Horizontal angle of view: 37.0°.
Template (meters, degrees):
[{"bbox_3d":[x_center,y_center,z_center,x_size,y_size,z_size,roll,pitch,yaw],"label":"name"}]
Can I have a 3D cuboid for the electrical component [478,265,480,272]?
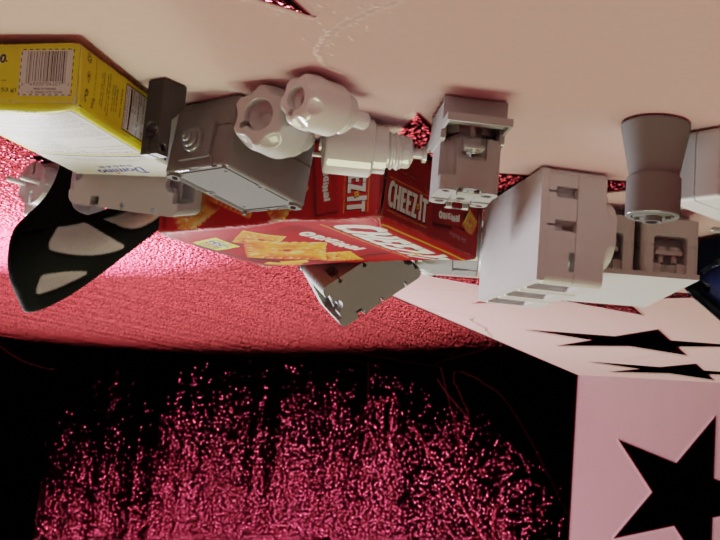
[{"bbox_3d":[0.103,-0.020,1.090,0.065,0.044,0.044,6,172,27],"label":"electrical component"}]

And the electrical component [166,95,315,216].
[{"bbox_3d":[-0.086,-0.084,0.746,0.062,0.061,0.096,-3,160,40],"label":"electrical component"}]

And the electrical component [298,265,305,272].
[{"bbox_3d":[-0.016,-0.023,1.064,0.061,0.061,0.096,0,169,30],"label":"electrical component"}]

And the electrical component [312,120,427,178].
[{"bbox_3d":[0.007,-0.083,0.741,0.078,0.040,0.040,5,171,-6],"label":"electrical component"}]

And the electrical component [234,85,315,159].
[{"bbox_3d":[-0.051,-0.093,0.703,0.043,0.043,0.062,1,172,25],"label":"electrical component"}]

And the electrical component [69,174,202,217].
[{"bbox_3d":[-0.171,-0.071,0.836,0.089,0.050,0.056,8,-173,13],"label":"electrical component"}]

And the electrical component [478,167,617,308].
[{"bbox_3d":[0.152,-0.022,0.892,0.062,0.089,0.150,7,171,-10],"label":"electrical component"}]

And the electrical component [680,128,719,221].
[{"bbox_3d":[0.230,-0.062,0.735,0.066,0.047,0.077,13,168,-40],"label":"electrical component"}]

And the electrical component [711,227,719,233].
[{"bbox_3d":[0.330,-0.031,0.883,0.079,0.044,0.077,6,171,-9],"label":"electrical component"}]

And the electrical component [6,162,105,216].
[{"bbox_3d":[-0.272,-0.072,0.943,0.066,0.047,0.077,-2,169,36],"label":"electrical component"}]

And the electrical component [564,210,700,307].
[{"bbox_3d":[0.240,-0.010,1.011,0.105,0.060,0.186,5,171,2],"label":"electrical component"}]

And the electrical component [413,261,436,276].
[{"bbox_3d":[0.083,-0.013,1.164,0.035,0.035,0.061,9,167,-24],"label":"electrical component"}]

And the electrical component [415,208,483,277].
[{"bbox_3d":[0.083,-0.027,1.011,0.059,0.053,0.095,4,171,5],"label":"electrical component"}]

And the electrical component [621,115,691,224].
[{"bbox_3d":[0.190,-0.062,0.694,0.044,0.065,0.044,5,171,1],"label":"electrical component"}]

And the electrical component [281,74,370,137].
[{"bbox_3d":[-0.018,-0.100,0.671,0.035,0.035,0.061,-4,170,43],"label":"electrical component"}]

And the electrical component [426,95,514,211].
[{"bbox_3d":[0.069,-0.074,0.695,0.042,0.063,0.081,5,171,-5],"label":"electrical component"}]

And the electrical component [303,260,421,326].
[{"bbox_3d":[0.000,0.000,0.992,0.056,0.089,0.050,43,164,54],"label":"electrical component"}]
